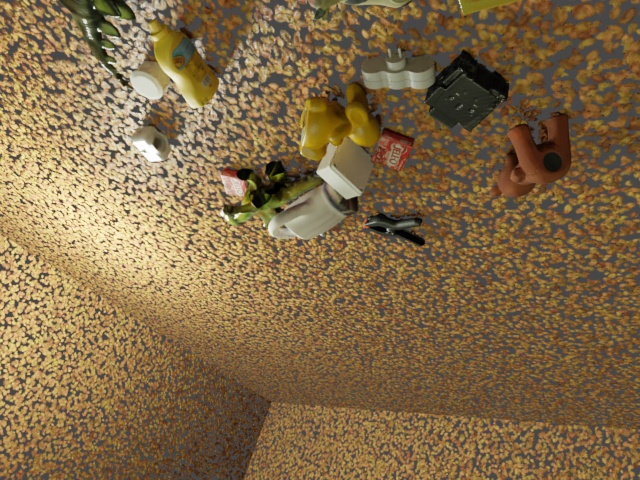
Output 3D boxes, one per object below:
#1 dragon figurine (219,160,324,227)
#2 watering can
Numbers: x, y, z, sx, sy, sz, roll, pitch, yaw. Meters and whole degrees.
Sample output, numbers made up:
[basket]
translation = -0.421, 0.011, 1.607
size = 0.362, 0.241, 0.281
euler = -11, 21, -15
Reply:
[dragon figurine]
translation = -0.107, -0.105, 1.416
size = 0.409, 0.124, 0.239
euler = -8, 159, 17
[watering can]
translation = 0.004, -0.068, 1.342
size = 0.222, 0.105, 0.348
euler = -31, 168, 22
